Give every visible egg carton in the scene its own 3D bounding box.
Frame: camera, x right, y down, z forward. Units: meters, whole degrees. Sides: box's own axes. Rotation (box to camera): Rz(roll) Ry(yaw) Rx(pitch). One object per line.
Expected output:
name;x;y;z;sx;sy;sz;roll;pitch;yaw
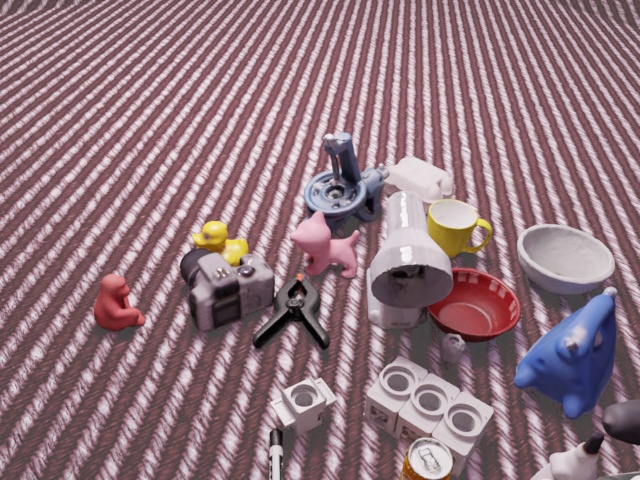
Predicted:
egg carton;0.212;-0.120;1.237;0.149;0.069;0.107;31;45;30

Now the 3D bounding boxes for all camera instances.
camera;-0.164;0.059;0.951;0.143;0.101;0.136;-21;44;-28

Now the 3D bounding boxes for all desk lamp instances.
desk lamp;0.129;0.044;0.902;0.118;0.214;0.203;2;38;-2

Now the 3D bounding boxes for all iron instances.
iron;0.398;0.141;0.860;0.118;0.141;0.259;29;45;29

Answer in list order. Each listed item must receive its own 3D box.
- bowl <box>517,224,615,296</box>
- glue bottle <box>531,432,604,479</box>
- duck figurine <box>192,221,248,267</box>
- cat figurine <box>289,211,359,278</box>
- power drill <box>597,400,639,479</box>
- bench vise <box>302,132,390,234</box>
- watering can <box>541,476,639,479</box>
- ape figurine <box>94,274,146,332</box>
bowl;0.434;0.048;1.036;0.167;0.075;0.167;2;38;-2
glue bottle;0.288;0.273;0.657;0.078;0.173;0.037;5;38;2
duck figurine;-0.182;0.005;1.031;0.105;0.086;0.077;-8;39;-14
cat figurine;0.009;0.004;1.023;0.128;0.118;0.067;2;38;-2
power drill;0.404;0.253;0.662;0.230;0.208;0.075;-4;39;-9
bench vise;0.048;-0.125;1.107;0.121;0.220;0.208;22;42;22
watering can;0.298;0.315;0.587;0.172;0.194;0.101;23;42;24
ape figurine;-0.320;0.094;0.901;0.076;0.092;0.077;-7;39;-13
